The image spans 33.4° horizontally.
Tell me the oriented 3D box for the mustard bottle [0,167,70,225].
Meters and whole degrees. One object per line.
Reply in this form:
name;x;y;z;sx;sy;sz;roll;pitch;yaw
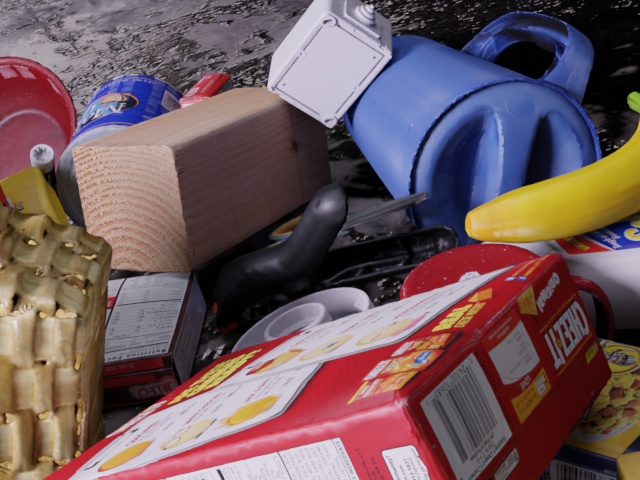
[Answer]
mustard bottle;-0.284;0.023;0.817;0.191;0.058;0.096;-27;58;-4

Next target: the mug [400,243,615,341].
mug;0.100;0.052;0.573;0.117;0.081;0.093;-13;27;2

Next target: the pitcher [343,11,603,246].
pitcher;0.101;-0.087;0.784;0.149;0.145;0.243;-17;24;-7

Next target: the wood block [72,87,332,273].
wood block;-0.081;-0.052;0.810;0.090;0.091;0.205;2;19;29

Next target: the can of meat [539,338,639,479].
can of meat;0.144;0.092;0.504;0.084;0.057;0.101;10;36;42

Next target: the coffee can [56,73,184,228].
coffee can;-0.163;-0.074;0.919;0.103;0.103;0.140;-12;26;4

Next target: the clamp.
clamp;-0.012;0.015;0.665;0.172;0.120;0.039;-25;54;26

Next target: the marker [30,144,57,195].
marker;-0.230;-0.040;0.893;0.020;0.121;0.020;5;62;-9

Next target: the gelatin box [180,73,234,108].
gelatin box;-0.092;-0.093;0.932;0.030;0.089;0.073;-4;24;13

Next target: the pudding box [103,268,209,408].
pudding box;-0.127;0.065;0.706;0.090;0.039;0.113;-8;29;7

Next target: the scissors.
scissors;-0.005;0.001;0.722;0.096;0.016;0.202;-36;10;-17

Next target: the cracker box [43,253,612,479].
cracker box;0.000;0.087;0.469;0.214;0.072;0.163;-21;6;35

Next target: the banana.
banana;0.168;-0.038;0.630;0.070;0.037;0.197;12;33;43

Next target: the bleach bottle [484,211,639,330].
bleach bottle;0.190;0.016;0.626;0.251;0.068;0.102;-11;26;11

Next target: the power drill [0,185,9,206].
power drill;-0.287;0.045;0.746;0.187;0.057;0.184;-27;66;-5

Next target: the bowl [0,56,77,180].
bowl;-0.290;-0.087;1.000;0.162;0.162;0.055;-7;-13;13
